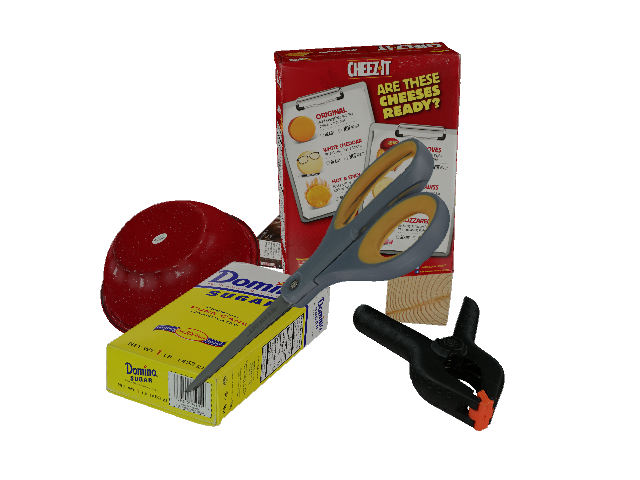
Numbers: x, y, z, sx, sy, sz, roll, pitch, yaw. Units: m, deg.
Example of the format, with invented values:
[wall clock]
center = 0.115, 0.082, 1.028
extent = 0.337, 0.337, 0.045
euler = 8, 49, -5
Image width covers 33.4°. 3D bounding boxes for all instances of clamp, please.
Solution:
[clamp]
center = 0.115, 0.098, 0.922
extent = 0.120, 0.039, 0.172
euler = -14, 36, -21

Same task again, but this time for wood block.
[wood block]
center = 0.147, 0.037, 1.590
extent = 0.091, 0.090, 0.206
euler = 4, 24, 3

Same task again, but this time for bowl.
[bowl]
center = -0.141, 0.014, 0.999
extent = 0.162, 0.162, 0.055
euler = 0, -41, 21

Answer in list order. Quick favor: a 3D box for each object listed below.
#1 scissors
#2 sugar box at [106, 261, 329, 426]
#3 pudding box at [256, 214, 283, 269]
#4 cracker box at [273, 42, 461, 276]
[scissors]
center = 0.001, 0.029, 0.596
extent = 0.016, 0.202, 0.096
euler = 37, 4, -33
[sugar box]
center = -0.071, 0.071, 0.802
extent = 0.093, 0.048, 0.176
euler = 15, 28, 22
[pudding box]
center = -0.019, 0.002, 1.269
extent = 0.090, 0.039, 0.113
euler = 8, 22, 14
[cracker box]
center = 0.042, -0.072, 0.998
extent = 0.164, 0.214, 0.072
euler = -4, 21, -8
